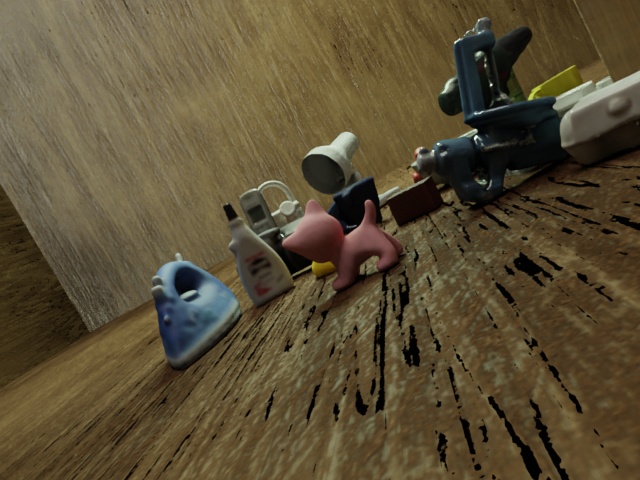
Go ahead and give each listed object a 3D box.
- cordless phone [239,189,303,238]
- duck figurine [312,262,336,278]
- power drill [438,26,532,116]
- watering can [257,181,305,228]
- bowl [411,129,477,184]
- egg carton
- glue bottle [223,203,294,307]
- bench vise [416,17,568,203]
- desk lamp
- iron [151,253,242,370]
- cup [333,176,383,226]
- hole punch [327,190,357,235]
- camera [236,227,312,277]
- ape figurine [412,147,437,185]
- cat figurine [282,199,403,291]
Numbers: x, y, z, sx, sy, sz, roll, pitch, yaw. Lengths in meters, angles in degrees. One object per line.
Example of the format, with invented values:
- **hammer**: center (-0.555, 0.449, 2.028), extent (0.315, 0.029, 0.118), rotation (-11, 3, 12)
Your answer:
- **cordless phone**: center (-0.074, -0.033, 1.154), extent (0.147, 0.185, 0.094), rotation (-28, 6, 12)
- **duck figurine**: center (0.008, 0.003, 0.920), extent (0.077, 0.086, 0.105), rotation (-26, 6, 28)
- **power drill**: center (0.344, -0.268, 1.082), extent (0.230, 0.208, 0.075), rotation (-30, 6, -13)
- **watering can**: center (-0.085, -0.059, 1.417), extent (0.101, 0.194, 0.172), rotation (-32, 7, -34)
- **bowl**: center (0.273, -0.160, 1.157), extent (0.167, 0.075, 0.167), rotation (-28, 5, 3)
- **egg carton**: center (0.348, -0.144, 0.641), extent (0.150, 0.069, 0.107), rotation (-24, 7, 41)
- **glue bottle**: center (-0.114, 0.018, 0.941), extent (0.078, 0.173, 0.037), rotation (-30, 6, -12)
- **bench vise**: center (0.218, -0.172, 0.763), extent (0.208, 0.220, 0.121), rotation (-31, 6, -19)
- **desk lamp**: center (0.074, -0.161, 1.454), extent (0.117, 0.213, 0.204), rotation (-23, 8, 44)
- **iron**: center (-0.210, 0.096, 0.879), extent (0.118, 0.141, 0.258), rotation (-29, 5, 1)
- **cup**: center (0.082, -0.066, 1.148), extent (0.091, 0.095, 0.118), rotation (-27, 6, 21)
- **hole punch**: center (0.041, -0.055, 1.278), extent (0.101, 0.091, 0.109), rotation (-26, 6, 23)
- **camera**: center (-0.069, 0.025, 1.035), extent (0.136, 0.101, 0.143), rotation (-27, 6, 15)
- **ape figurine**: center (0.241, -0.167, 1.298), extent (0.077, 0.092, 0.076), rotation (-26, 6, 24)
- **cat figurine**: center (0.023, -0.003, 0.724), extent (0.127, 0.118, 0.067), rotation (-27, 6, 17)
